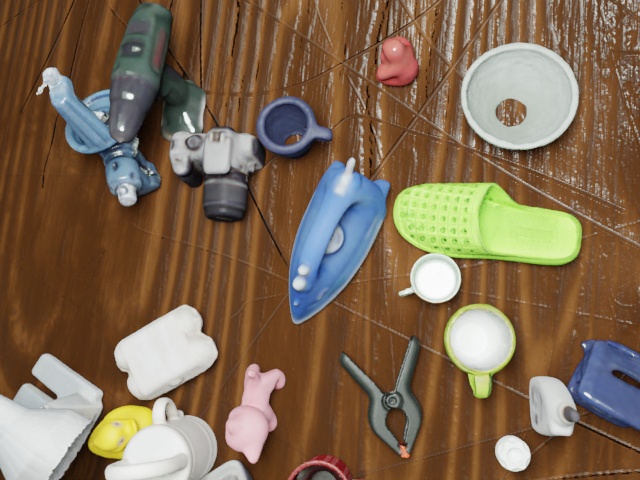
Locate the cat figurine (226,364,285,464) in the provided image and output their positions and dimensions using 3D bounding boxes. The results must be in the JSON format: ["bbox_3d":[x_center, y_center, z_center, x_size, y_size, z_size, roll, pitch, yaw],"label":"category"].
[{"bbox_3d":[-0.099,0.247,0.823,0.067,0.118,0.128,6,81,10],"label":"cat figurine"}]

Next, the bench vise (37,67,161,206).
[{"bbox_3d":[-0.325,-0.164,0.877,0.121,0.220,0.207,-41,77,0],"label":"bench vise"}]

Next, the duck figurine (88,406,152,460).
[{"bbox_3d":[-0.307,0.294,0.862,0.104,0.086,0.077,-22,77,4],"label":"duck figurine"}]

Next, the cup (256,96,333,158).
[{"bbox_3d":[-0.032,-0.163,0.898,0.117,0.095,0.092,12,82,11],"label":"cup"}]

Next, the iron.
[{"bbox_3d":[0.008,0.003,0.838,0.118,0.141,0.258,23,84,12],"label":"iron"}]

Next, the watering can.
[{"bbox_3d":[-0.217,0.313,0.789,0.101,0.194,0.173,-27,77,3],"label":"watering can"}]

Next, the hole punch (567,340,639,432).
[{"bbox_3d":[0.401,0.193,0.771,0.108,0.091,0.101,28,85,12],"label":"hole punch"}]

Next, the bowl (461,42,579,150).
[{"bbox_3d":[0.296,-0.206,0.867,0.167,0.075,0.167,-1,80,8],"label":"bowl"}]

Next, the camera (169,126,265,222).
[{"bbox_3d":[-0.166,-0.102,0.904,0.143,0.101,0.137,0,80,9],"label":"camera"}]

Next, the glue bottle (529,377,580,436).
[{"bbox_3d":[0.306,0.219,0.739,0.037,0.173,0.078,1,80,9],"label":"glue bottle"}]

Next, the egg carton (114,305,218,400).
[{"bbox_3d":[-0.236,0.175,0.881,0.150,0.069,0.107,-31,77,2],"label":"egg carton"}]

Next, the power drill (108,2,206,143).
[{"bbox_3d":[-0.249,-0.229,0.883,0.075,0.208,0.230,1,80,9],"label":"power drill"}]

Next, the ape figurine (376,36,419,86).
[{"bbox_3d":[0.118,-0.286,0.899,0.078,0.092,0.076,-43,77,-1],"label":"ape figurine"}]

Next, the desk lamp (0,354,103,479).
[{"bbox_3d":[-0.404,0.261,0.816,0.203,0.214,0.118,30,86,13],"label":"desk lamp"}]

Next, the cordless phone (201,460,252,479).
[{"bbox_3d":[-0.164,0.383,0.773,0.147,0.185,0.094,-38,77,0],"label":"cordless phone"}]
